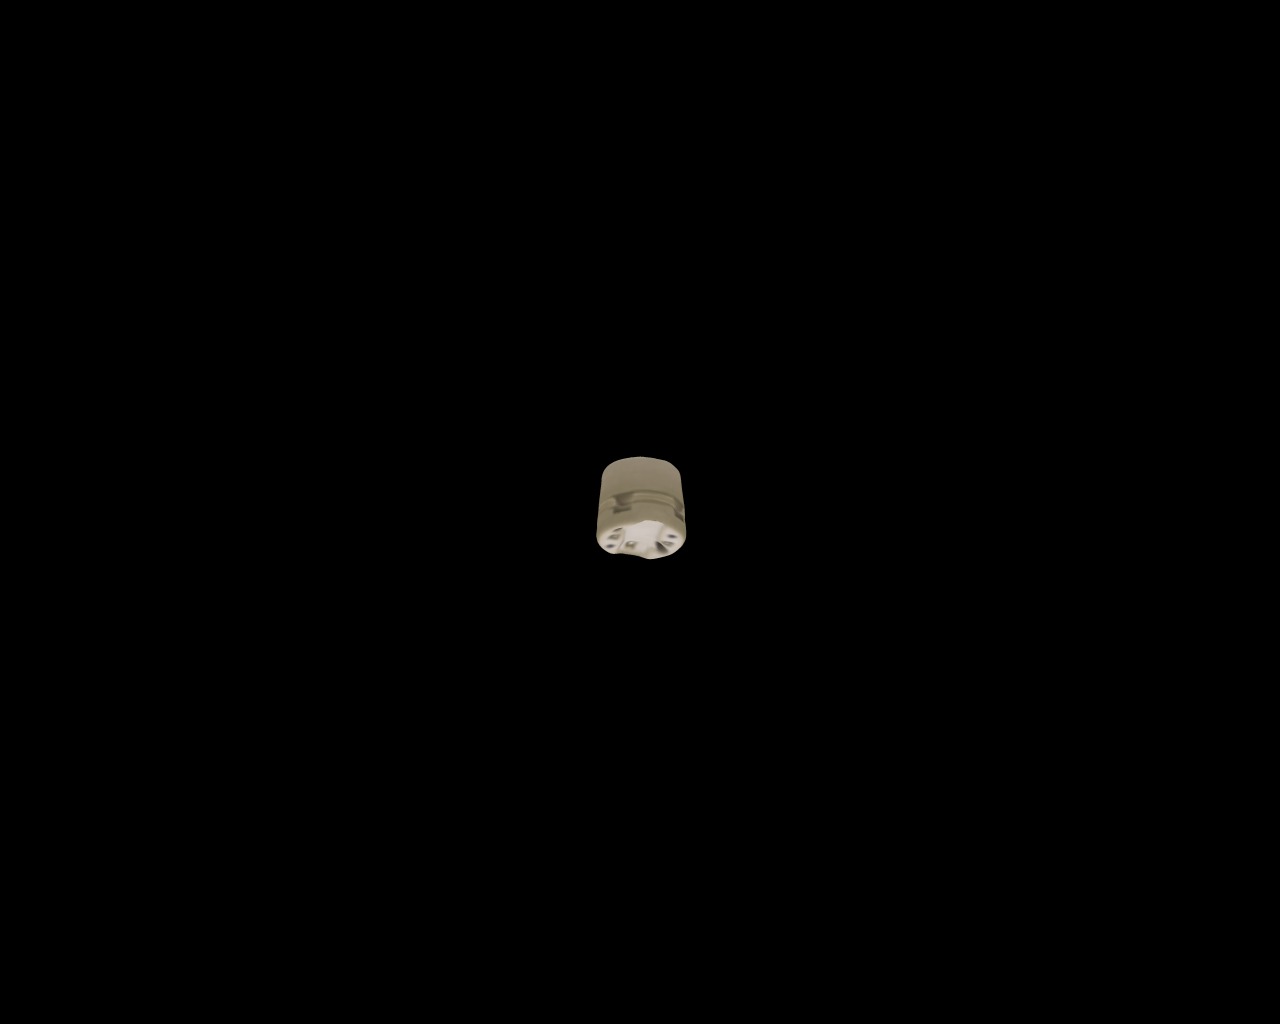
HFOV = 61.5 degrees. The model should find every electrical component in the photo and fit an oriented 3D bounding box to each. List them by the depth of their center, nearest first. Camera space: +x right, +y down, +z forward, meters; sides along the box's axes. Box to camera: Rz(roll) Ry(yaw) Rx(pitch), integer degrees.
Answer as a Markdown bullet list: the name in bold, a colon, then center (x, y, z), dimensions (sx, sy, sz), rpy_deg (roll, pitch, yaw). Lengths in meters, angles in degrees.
- **electrical component**: center (0.001, -0.003, 0.650), dimensions (0.055, 0.047, 0.055), rpy_deg (0, -27, 0)
